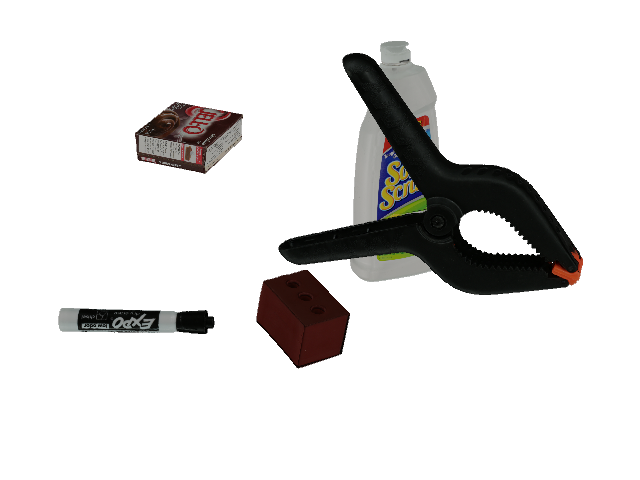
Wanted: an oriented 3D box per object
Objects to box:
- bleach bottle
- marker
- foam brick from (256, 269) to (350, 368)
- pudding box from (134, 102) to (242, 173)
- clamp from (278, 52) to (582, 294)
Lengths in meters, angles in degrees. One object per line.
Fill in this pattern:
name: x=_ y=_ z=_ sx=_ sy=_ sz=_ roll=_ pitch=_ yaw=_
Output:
bleach bottle: x=0.077 y=-0.086 z=1.143 sx=0.102 sy=0.251 sz=0.068 roll=-10 pitch=23 yaw=-13
marker: x=-0.144 y=0.063 z=0.836 sx=0.121 sy=0.020 sz=0.020 roll=1 pitch=0 yaw=4
foam brick: x=-0.017 y=0.073 z=1.004 sx=0.052 sy=0.051 sz=0.078 roll=-15 pitch=40 yaw=-31
pudding box: x=-0.152 y=-0.122 z=1.248 sx=0.090 sy=0.039 sz=0.113 roll=11 pitch=31 yaw=15
clamp: x=0.082 y=-0.029 z=0.730 sx=0.210 sy=0.165 sz=0.036 roll=18 pitch=28 yaw=11
